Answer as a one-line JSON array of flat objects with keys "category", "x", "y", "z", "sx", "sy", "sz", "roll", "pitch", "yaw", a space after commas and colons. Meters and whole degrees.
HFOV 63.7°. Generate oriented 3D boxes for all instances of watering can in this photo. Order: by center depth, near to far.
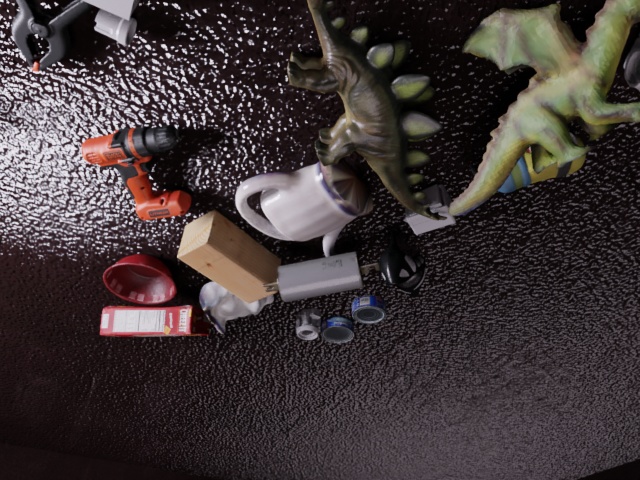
[{"category": "watering can", "x": 0.003, "y": -0.049, "z": 0.978, "sx": 0.222, "sy": 0.106, "sz": 0.343, "roll": -24, "pitch": 146, "yaw": 28}]

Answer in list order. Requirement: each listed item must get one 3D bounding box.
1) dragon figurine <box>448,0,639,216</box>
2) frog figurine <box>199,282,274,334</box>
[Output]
[{"category": "dragon figurine", "x": 0.303, "y": -0.216, "z": 0.745, "sx": 0.405, "sy": 0.124, "sz": 0.242, "roll": -32, "pitch": 94, "yaw": 29}, {"category": "frog figurine", "x": -0.196, "y": 0.131, "z": 1.208, "sx": 0.160, "sy": 0.124, "sz": 0.134, "roll": -34, "pitch": 129, "yaw": -14}]
